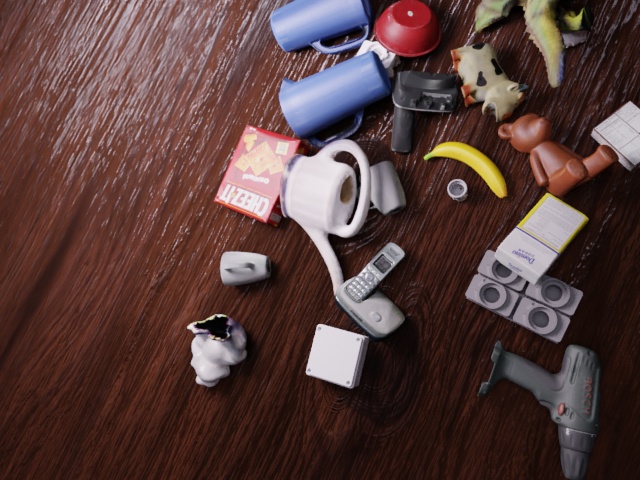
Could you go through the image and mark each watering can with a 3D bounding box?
[{"bbox_3d":[0.004,-0.058,1.157,0.226,0.104,0.345,18,102,34],"label":"watering can"}]

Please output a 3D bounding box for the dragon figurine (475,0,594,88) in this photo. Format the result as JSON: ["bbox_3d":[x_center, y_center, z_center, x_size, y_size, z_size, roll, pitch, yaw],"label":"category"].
[{"bbox_3d":[0.446,-0.495,1.109,0.243,0.121,0.415,5,69,50],"label":"dragon figurine"}]

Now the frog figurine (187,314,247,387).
[{"bbox_3d":[-0.233,0.260,1.188,0.137,0.125,0.156,4,115,13],"label":"frog figurine"}]
